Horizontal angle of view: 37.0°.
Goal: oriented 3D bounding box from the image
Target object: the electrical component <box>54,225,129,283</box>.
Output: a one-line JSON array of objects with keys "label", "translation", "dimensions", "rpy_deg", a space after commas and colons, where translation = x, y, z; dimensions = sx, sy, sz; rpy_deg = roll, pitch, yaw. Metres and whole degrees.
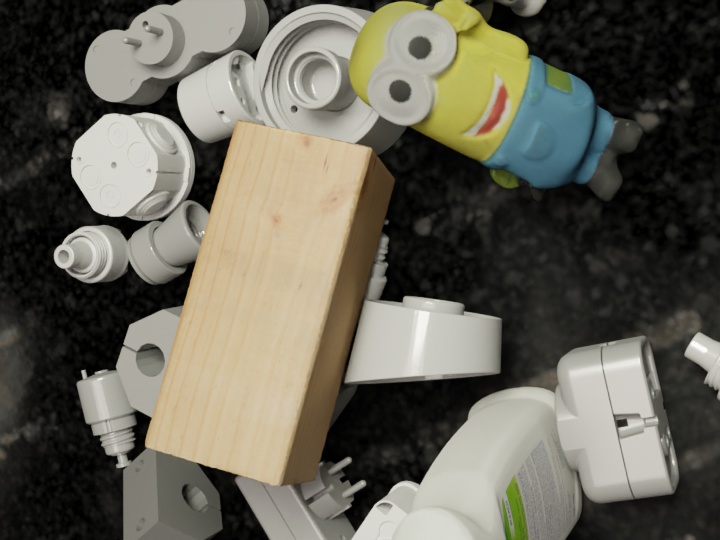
[{"label": "electrical component", "translation": [-0.203, -0.011, 0.804], "dimensions": [0.043, 0.062, 0.043], "rpy_deg": [1, 94, 21]}]

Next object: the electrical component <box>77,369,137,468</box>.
[{"label": "electrical component", "translation": [-0.189, 0.111, 0.819], "dimensions": [0.040, 0.040, 0.078], "rpy_deg": [-14, 89, 22]}]

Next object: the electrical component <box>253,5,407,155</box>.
[{"label": "electrical component", "translation": [-0.021, -0.127, 0.727], "dimensions": [0.108, 0.060, 0.108], "rpy_deg": [1, 94, 21]}]

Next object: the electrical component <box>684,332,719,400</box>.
[{"label": "electrical component", "translation": [0.229, 0.061, 0.651], "dimensions": [0.062, 0.048, 0.048], "rpy_deg": [32, 104, 24]}]

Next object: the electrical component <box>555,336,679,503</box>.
[{"label": "electrical component", "translation": [0.159, 0.094, 0.675], "dimensions": [0.059, 0.054, 0.095], "rpy_deg": [-13, 89, 22]}]

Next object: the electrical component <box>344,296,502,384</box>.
[{"label": "electrical component", "translation": [0.043, 0.051, 0.696], "dimensions": [0.099, 0.099, 0.064], "rpy_deg": [8, 90, 21]}]

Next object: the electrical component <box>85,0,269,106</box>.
[{"label": "electrical component", "translation": [-0.139, -0.162, 0.764], "dimensions": [0.138, 0.074, 0.052], "rpy_deg": [-22, 86, 21]}]

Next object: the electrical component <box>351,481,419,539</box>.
[{"label": "electrical component", "translation": [0.026, 0.210, 0.732], "dimensions": [0.078, 0.057, 0.113], "rpy_deg": [36, 105, 15]}]

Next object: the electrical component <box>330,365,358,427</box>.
[{"label": "electrical component", "translation": [-0.058, 0.074, 0.754], "dimensions": [0.096, 0.062, 0.061], "rpy_deg": [38, 106, 15]}]

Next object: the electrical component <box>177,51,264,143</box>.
[{"label": "electrical component", "translation": [-0.096, -0.121, 0.761], "dimensions": [0.047, 0.055, 0.055], "rpy_deg": [-18, 87, 25]}]

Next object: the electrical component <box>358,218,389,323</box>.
[{"label": "electrical component", "translation": [0.000, 0.000, 0.738], "dimensions": [0.040, 0.040, 0.078], "rpy_deg": [25, 102, 18]}]

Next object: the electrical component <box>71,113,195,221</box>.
[{"label": "electrical component", "translation": [-0.167, -0.076, 0.792], "dimensions": [0.080, 0.051, 0.080], "rpy_deg": [1, 94, 22]}]

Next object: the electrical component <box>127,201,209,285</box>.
[{"label": "electrical component", "translation": [-0.136, -0.019, 0.787], "dimensions": [0.055, 0.045, 0.045], "rpy_deg": [-28, 83, 21]}]

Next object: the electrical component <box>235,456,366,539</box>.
[{"label": "electrical component", "translation": [-0.030, 0.159, 0.756], "dimensions": [0.076, 0.047, 0.083], "rpy_deg": [-36, 81, 20]}]
